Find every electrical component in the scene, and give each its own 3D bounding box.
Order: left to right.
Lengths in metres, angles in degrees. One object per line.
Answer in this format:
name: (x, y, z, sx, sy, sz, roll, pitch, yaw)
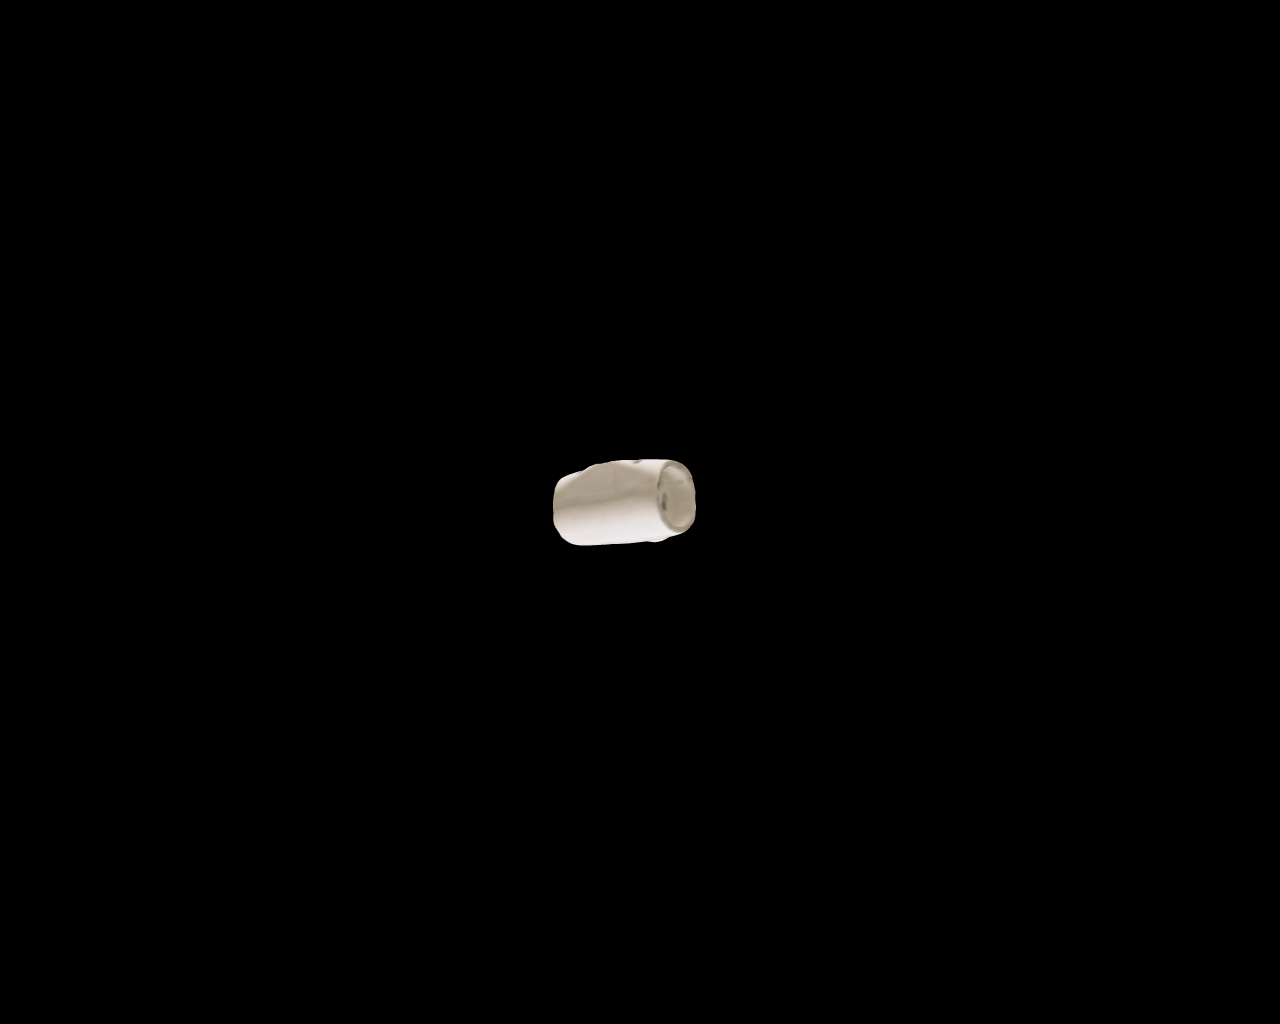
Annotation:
electrical component: (0.001, -0.003, 0.650, 0.077, 0.044, 0.079, -8, -14, 35)
